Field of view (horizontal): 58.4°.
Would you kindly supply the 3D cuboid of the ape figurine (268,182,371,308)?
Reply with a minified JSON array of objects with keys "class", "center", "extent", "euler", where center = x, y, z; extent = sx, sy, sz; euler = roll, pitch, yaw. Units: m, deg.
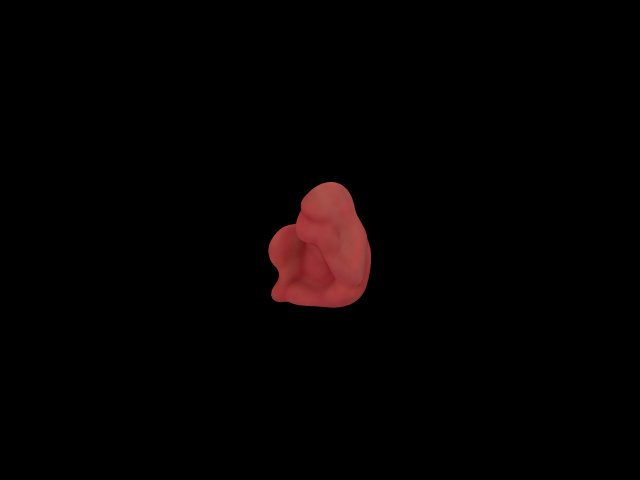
[{"class":"ape figurine","center":[0.004,0.001,0.400],"extent":[0.076,0.092,0.077],"euler":[-21,40,-26]}]
